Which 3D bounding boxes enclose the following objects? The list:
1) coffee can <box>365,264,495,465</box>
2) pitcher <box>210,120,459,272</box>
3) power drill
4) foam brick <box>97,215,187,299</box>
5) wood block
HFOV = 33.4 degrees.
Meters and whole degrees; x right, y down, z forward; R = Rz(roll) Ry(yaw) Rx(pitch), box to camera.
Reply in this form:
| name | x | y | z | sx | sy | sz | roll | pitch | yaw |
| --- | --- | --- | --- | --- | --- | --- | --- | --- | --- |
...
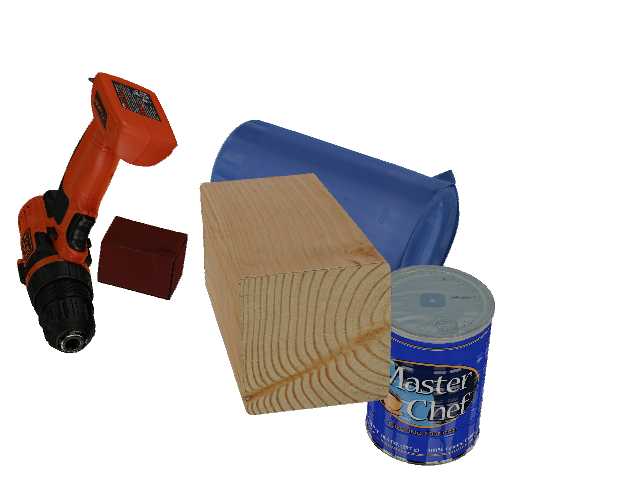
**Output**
| name | x | y | z | sx | sy | sz | roll | pitch | yaw |
| --- | --- | --- | --- | --- | --- | --- | --- | --- | --- |
| coffee can | 0.092 | 0.107 | 0.917 | 0.103 | 0.140 | 0.103 | 0 | 33 | 0 |
| pitcher | 0.006 | -0.027 | 1.085 | 0.243 | 0.145 | 0.149 | 23 | 27 | 23 |
| power drill | -0.185 | -0.026 | 0.858 | 0.057 | 0.188 | 0.184 | 18 | 26 | -35 |
| foam brick | -0.180 | 0.018 | 1.076 | 0.078 | 0.051 | 0.053 | 15 | 33 | 2 |
| wood block | -0.023 | 0.026 | 0.715 | 0.090 | 0.090 | 0.206 | -5 | 19 | -12 |
